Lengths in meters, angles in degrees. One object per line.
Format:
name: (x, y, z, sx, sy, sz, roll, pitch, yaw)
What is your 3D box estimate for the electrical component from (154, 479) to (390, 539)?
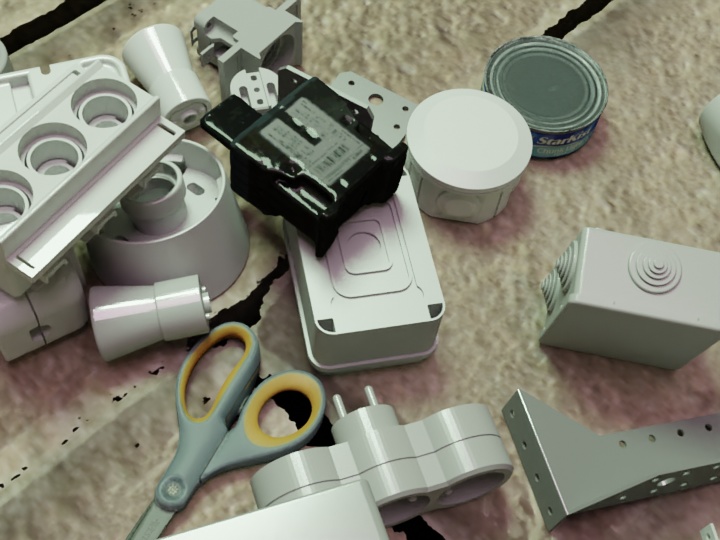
electrical component: (-0.041, 0.157, 0.514, 0.109, 0.108, 0.056, -14, 59, -14)

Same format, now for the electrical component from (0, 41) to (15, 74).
electrical component: (-0.250, -0.122, 0.697, 0.055, 0.047, 0.055, 3, 59, -4)

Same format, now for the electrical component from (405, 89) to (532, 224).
electrical component: (0.068, -0.073, 0.697, 0.080, 0.051, 0.080, 2, 59, -4)

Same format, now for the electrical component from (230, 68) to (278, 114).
electrical component: (-0.068, -0.104, 0.705, 0.040, 0.046, 0.040, 3, 59, -4)

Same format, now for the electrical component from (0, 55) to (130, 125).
electrical component: (-0.189, -0.090, 0.677, 0.095, 0.059, 0.053, -15, 62, -14)

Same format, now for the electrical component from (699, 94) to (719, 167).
electrical component: (0.286, -0.090, 0.734, 0.079, 0.043, 0.077, -19, 63, -17)

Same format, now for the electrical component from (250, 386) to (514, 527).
electrical component: (0.007, 0.098, 0.587, 0.138, 0.052, 0.073, -14, 61, -14)

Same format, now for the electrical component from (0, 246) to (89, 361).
electrical component: (-0.199, -0.003, 0.627, 0.059, 0.053, 0.095, -26, 65, -20)

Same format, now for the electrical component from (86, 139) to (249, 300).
electrical component: (-0.121, -0.031, 0.660, 0.099, 0.064, 0.099, -3, 49, 4)

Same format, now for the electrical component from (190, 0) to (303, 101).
electrical component: (-0.078, -0.158, 0.740, 0.064, 0.042, 0.081, 35, 61, 16)

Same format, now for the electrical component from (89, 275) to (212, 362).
electrical component: (-0.119, 0.025, 0.620, 0.065, 0.044, 0.044, -11, 61, -5)

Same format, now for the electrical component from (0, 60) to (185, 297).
electrical component: (-0.165, -0.048, 0.587, 0.079, 0.063, 0.121, 32, 59, 12)

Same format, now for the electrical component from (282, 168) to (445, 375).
electrical component: (0.000, 0.000, 0.643, 0.078, 0.057, 0.113, -8, 60, -10)

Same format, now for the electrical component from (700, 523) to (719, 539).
electrical component: (0.185, 0.168, 0.567, 0.055, 0.048, 0.066, -2, 59, -16)

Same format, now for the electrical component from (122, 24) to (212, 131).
electrical component: (-0.126, -0.125, 0.716, 0.044, 0.044, 0.065, -22, 68, -18)

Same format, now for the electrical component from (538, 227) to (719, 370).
electrical component: (0.158, 0.017, 0.625, 0.100, 0.099, 0.048, 11, 71, 1)
